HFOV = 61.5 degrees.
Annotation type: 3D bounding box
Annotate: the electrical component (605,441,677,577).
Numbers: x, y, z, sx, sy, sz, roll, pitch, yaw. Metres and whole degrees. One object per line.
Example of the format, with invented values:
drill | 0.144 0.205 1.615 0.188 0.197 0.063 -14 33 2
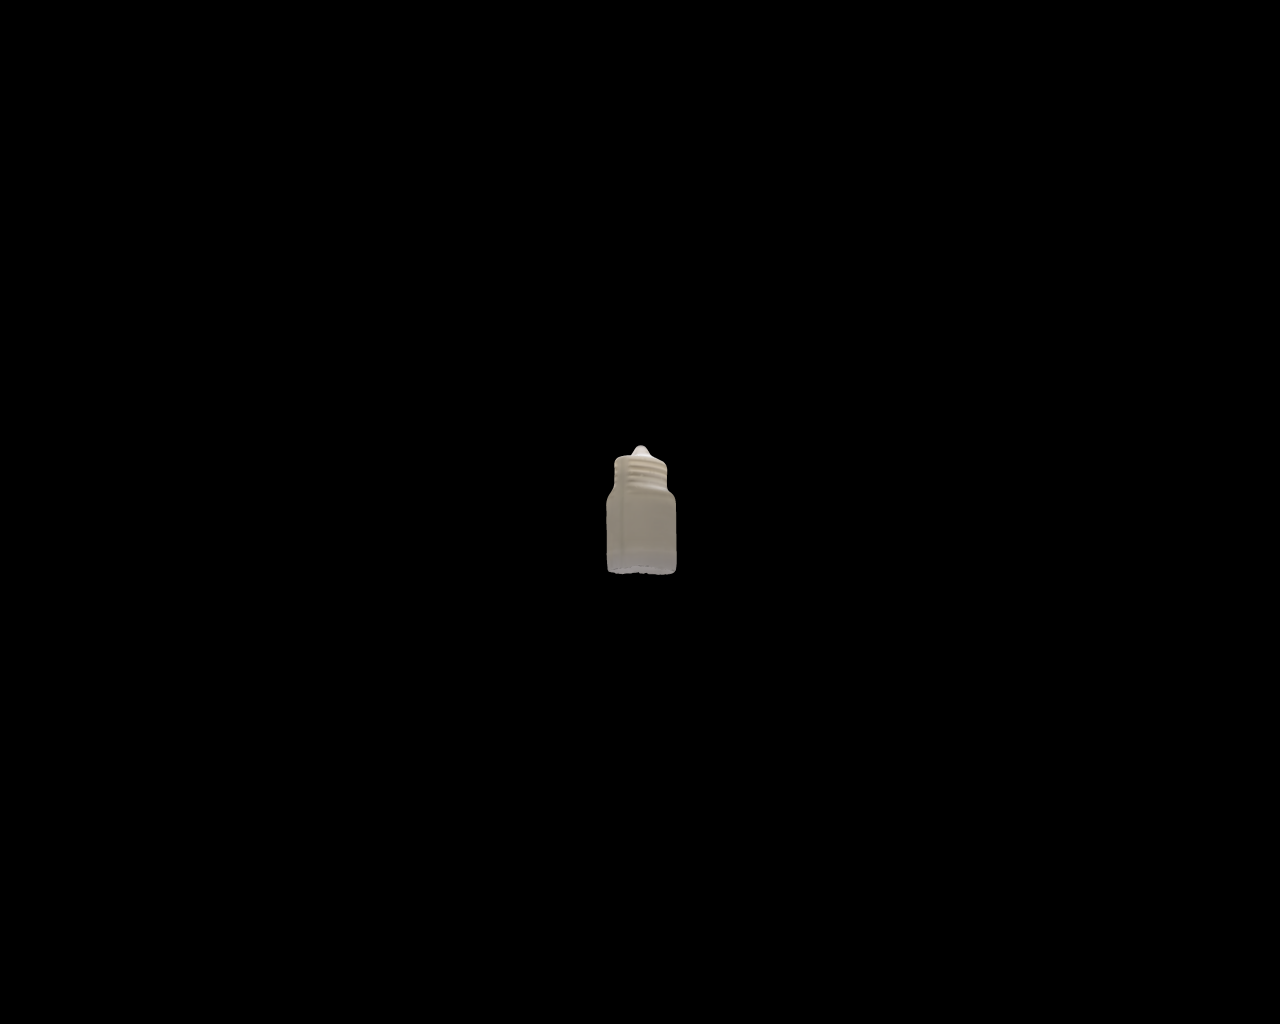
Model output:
electrical component | 0.001 -0.003 0.650 0.043 0.081 0.043 0 -9 0
